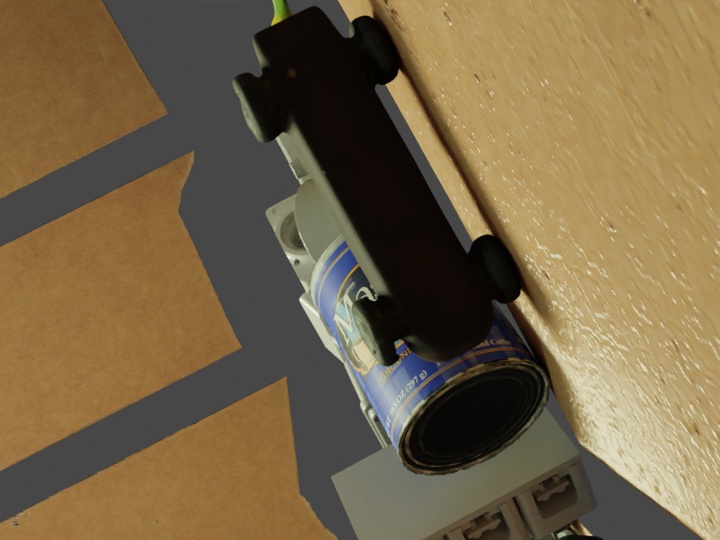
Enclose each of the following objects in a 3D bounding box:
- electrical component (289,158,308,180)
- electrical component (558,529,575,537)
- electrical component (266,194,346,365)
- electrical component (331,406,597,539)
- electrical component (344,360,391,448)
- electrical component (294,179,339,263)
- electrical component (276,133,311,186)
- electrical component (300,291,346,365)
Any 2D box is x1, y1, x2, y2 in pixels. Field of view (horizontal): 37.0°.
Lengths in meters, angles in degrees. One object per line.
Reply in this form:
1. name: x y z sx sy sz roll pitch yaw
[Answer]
1. electrical component: -0.036 -0.108 1.021 0.043 0.062 0.043 61 177 5
2. electrical component: 0.172 0.262 0.973 0.073 0.052 0.138 62 177 -12
3. electrical component: 0.000 0.000 0.977 0.186 0.105 0.060 60 177 30
4. electrical component: 0.070 0.151 0.721 0.061 0.150 0.089 64 176 -35
5. electrical component: 0.057 0.092 0.823 0.056 0.109 0.108 63 179 40
6. electrical component: -0.004 -0.038 0.904 0.099 0.064 0.099 55 -156 -38
7. electrical component: -0.044 -0.119 1.102 0.113 0.057 0.078 61 177 5
8. electrical component: 0.008 0.033 1.060 0.056 0.109 0.108 39 166 31
